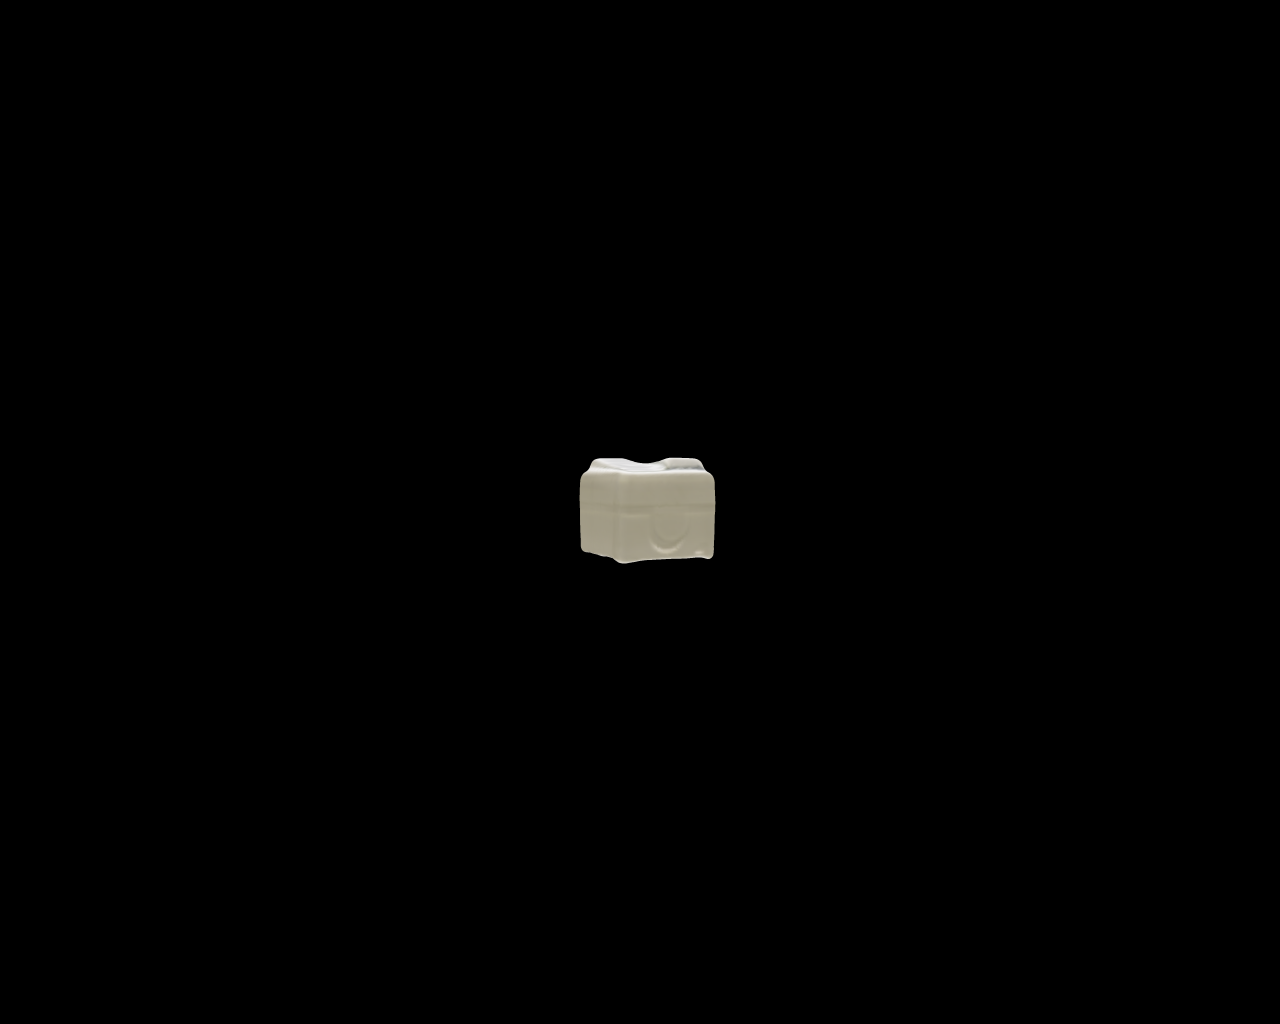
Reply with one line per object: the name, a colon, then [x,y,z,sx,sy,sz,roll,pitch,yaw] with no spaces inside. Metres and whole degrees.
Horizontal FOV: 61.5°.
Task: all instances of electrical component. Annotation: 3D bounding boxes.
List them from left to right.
electrical component: [0.001,-0.003,0.650,0.062,0.061,0.096,-1,3,-19]
